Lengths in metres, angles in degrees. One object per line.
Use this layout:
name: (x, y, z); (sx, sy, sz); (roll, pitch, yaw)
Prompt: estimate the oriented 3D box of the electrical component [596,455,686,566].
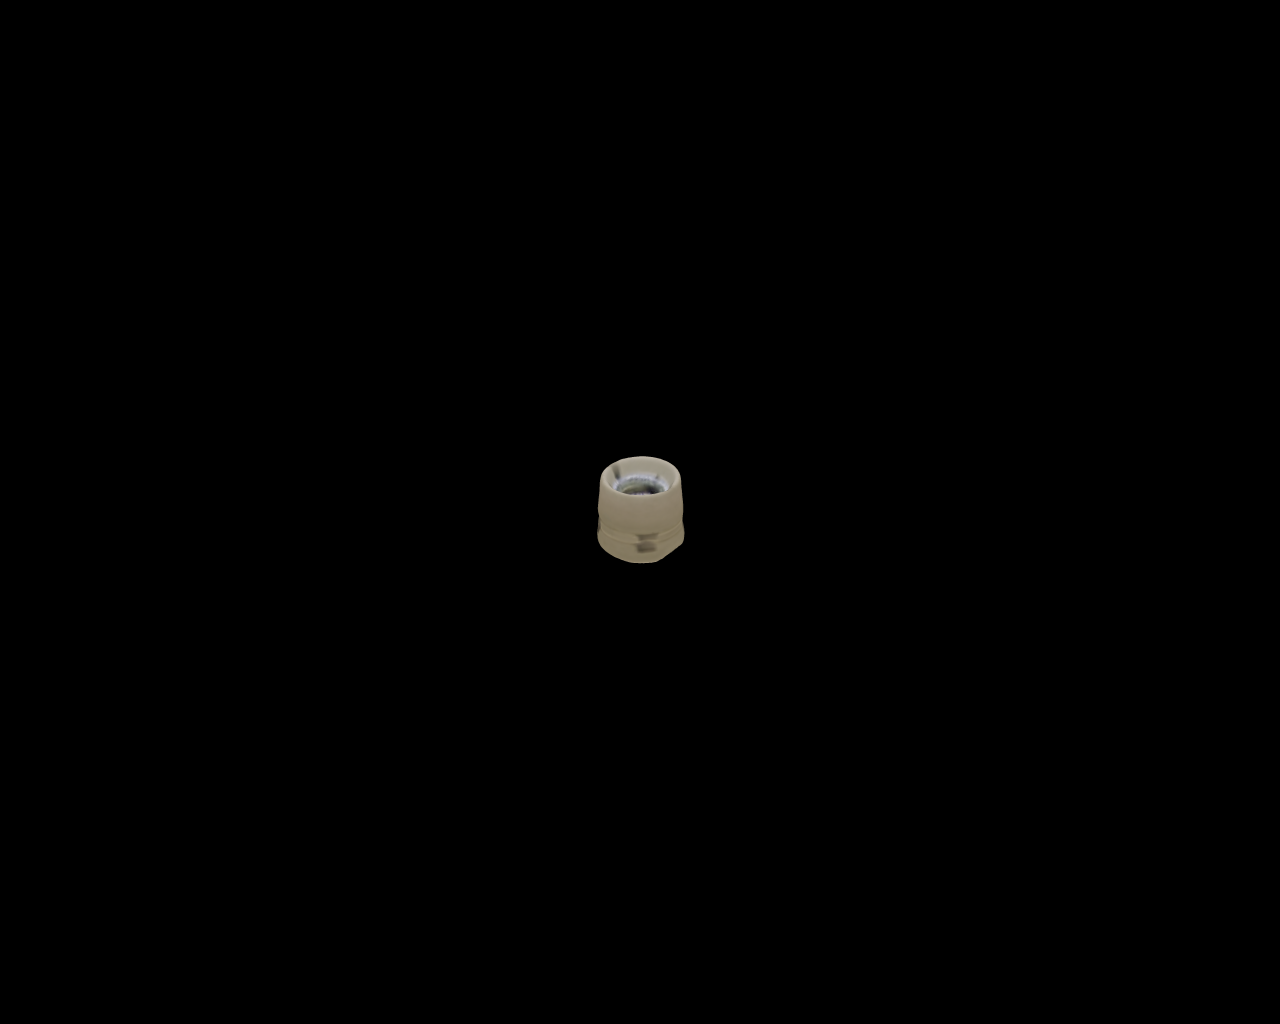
electrical component: (0.001, -0.003, 0.650); (0.055, 0.047, 0.055); (0, 34, 0)
